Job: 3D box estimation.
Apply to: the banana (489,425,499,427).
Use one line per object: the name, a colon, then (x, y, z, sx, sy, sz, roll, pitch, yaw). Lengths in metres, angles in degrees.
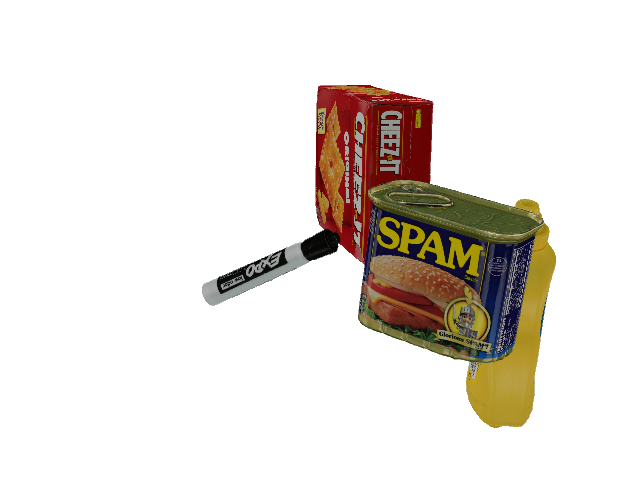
banana: (0.183, 0.120, 1.116, 0.069, 0.037, 0.198, -24, 33, 6)

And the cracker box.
cracker box: (0.050, -0.073, 1.109, 0.072, 0.164, 0.214, -3, 13, -12)

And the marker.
marker: (-0.037, 0.020, 0.808, 0.121, 0.020, 0.020, -24, -11, 25)

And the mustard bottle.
mustard bottle: (0.161, 0.055, 0.897, 0.058, 0.192, 0.096, 4, 28, 2)

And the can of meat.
can of meat: (0.074, 0.018, 0.638, 0.102, 0.084, 0.057, 18, 23, 30)
